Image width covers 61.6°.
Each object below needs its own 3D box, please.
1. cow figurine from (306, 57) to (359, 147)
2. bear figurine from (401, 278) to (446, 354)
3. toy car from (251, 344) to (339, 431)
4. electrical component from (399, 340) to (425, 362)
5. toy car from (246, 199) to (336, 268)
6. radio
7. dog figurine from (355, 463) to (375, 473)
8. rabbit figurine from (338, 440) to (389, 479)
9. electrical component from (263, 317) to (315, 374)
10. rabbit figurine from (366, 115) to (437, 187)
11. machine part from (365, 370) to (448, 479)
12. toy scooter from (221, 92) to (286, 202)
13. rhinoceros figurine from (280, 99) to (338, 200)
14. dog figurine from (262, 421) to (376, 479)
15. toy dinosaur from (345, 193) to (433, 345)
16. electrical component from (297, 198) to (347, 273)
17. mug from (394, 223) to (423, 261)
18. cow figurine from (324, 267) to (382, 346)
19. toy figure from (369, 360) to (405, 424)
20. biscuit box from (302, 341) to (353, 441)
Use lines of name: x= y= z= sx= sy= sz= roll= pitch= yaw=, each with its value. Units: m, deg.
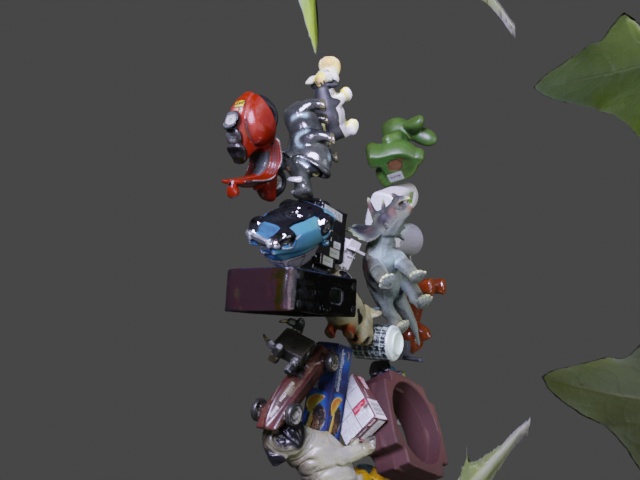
cow figurine: x=0.014 y=-0.276 z=1.073 sx=0.098 sy=0.068 sz=0.167 roll=-35 pitch=117 yaw=-46
bear figurine: x=0.252 y=0.198 z=1.370 sx=0.120 sy=0.132 sz=0.195 roll=11 pitch=73 yaw=-55
toy car: x=-0.043 y=0.249 z=0.933 sx=0.202 sy=0.089 sz=0.053 roll=-41 pitch=123 yaw=-49
electrical component: x=0.186 y=0.258 z=1.267 sx=0.074 sy=0.119 sz=0.047 roll=17 pitch=75 yaw=-54
toy car: x=-0.049 y=-0.001 z=0.927 sx=0.161 sy=0.109 sz=0.102 roll=-32 pitch=133 yaw=-44
radio: x=-0.039 y=0.092 z=0.905 sx=0.229 sy=0.131 sz=0.073 roll=15 pitch=74 yaw=-57
dog figurine: x=0.144 y=0.597 z=1.140 sx=0.108 sy=0.192 sz=0.219 roll=59 pitch=26 yaw=-47
rabbit figurine: x=0.043 y=0.481 z=1.063 sx=0.162 sy=0.122 sz=0.173 roll=-41 pitch=109 yaw=-40
electrical component: x=-0.053 y=0.181 z=0.944 sx=0.102 sy=0.078 sz=0.045 roll=-35 pitch=141 yaw=-47
rabbit figurine: x=0.189 y=-0.241 z=1.292 sx=0.121 sy=0.159 sz=0.170 roll=42 pitch=38 yaw=-37
machine part: x=0.167 y=0.388 z=1.109 sx=0.200 sy=0.087 sz=0.201 roll=36 pitch=32 yaw=-37
toy scooter: x=-0.114 y=-0.136 z=0.855 sx=0.135 sy=0.075 sz=0.183 roll=-41 pitch=127 yaw=-50
rhinoceros figurine: x=-0.025 y=-0.165 z=0.966 sx=0.073 sy=0.112 sz=0.190 roll=79 pitch=6 yaw=-72
dog figurine: x=-0.013 y=0.395 z=0.908 sx=0.190 sy=0.121 sz=0.172 roll=12 pitch=54 yaw=-16
toy dinosaur: x=0.153 y=0.078 z=1.218 sx=0.404 sy=0.131 sz=0.192 roll=78 pitch=-14 yaw=-46
electrical component: x=-0.002 y=-0.003 z=1.038 sx=0.114 sy=0.058 sz=0.134 roll=27 pitch=66 yaw=-52
mug: x=0.195 y=0.014 z=1.339 sx=0.107 sy=0.081 sz=0.109 roll=-3 pitch=95 yaw=-47
cow figurine: x=0.057 y=0.142 z=1.107 sx=0.127 sy=0.086 sz=0.194 roll=-54 pitch=128 yaw=-42
toy figure: x=0.168 y=0.358 z=1.272 sx=0.089 sy=0.082 sz=0.180 roll=-46 pitch=124 yaw=-46
biscuit box: x=0.012 y=0.301 z=1.043 sx=0.062 sy=0.059 sz=0.202 roll=34 pitch=60 yaw=-52
